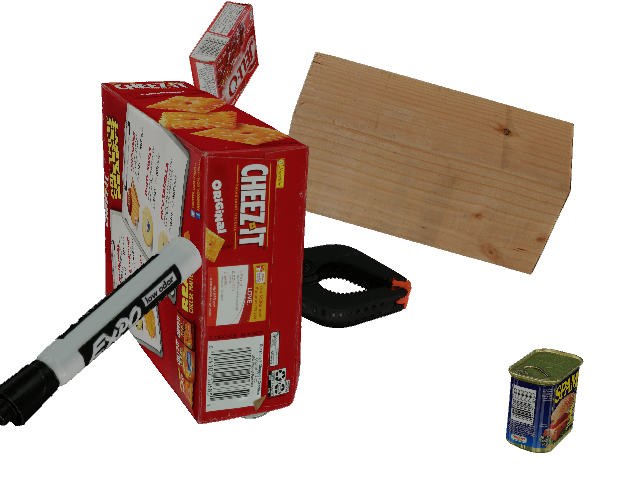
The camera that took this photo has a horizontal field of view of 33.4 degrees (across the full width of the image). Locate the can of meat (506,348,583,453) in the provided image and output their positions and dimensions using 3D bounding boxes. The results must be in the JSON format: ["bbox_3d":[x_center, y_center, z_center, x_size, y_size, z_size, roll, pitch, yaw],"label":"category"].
[{"bbox_3d":[0.242,0.173,1.159,0.058,0.084,0.101,12,16,31],"label":"can of meat"}]

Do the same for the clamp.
[{"bbox_3d":[-0.023,0.044,0.993,0.210,0.036,0.164,13,45,4],"label":"clamp"}]

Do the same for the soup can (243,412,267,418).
[{"bbox_3d":[-0.070,0.145,1.170,0.068,0.068,0.102,0,15,10],"label":"soup can"}]

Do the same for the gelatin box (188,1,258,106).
[{"bbox_3d":[-0.088,-0.167,0.994,0.030,0.089,0.073,14,-39,15],"label":"gelatin box"}]

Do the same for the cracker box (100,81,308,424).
[{"bbox_3d":[-0.081,-0.005,0.688,0.072,0.164,0.214,-5,20,-24],"label":"cracker box"}]

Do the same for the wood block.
[{"bbox_3d":[0.079,-0.060,0.818,0.206,0.090,0.090,16,43,1],"label":"wood block"}]

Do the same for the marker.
[{"bbox_3d":[-0.097,0.038,0.467,0.020,0.020,0.121,0,33,43],"label":"marker"}]
